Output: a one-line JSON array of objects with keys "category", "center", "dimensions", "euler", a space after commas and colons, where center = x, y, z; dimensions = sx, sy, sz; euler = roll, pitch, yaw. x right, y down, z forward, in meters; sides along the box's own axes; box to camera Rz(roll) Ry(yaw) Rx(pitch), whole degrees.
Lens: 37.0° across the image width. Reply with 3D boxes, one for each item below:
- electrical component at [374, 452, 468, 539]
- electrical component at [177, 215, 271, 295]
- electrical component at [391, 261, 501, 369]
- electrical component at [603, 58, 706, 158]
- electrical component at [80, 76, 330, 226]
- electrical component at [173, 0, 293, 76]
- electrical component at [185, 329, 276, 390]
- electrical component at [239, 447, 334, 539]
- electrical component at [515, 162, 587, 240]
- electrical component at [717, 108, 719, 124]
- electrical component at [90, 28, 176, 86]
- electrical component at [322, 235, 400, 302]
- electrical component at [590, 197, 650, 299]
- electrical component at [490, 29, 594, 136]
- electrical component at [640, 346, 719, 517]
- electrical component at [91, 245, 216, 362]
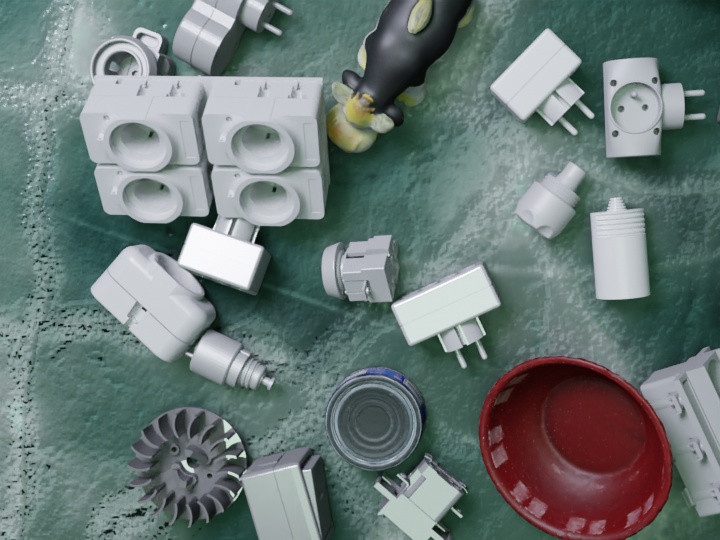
[{"category": "electrical component", "center": [0.054, 0.195, 0.918], "dimensions": [0.081, 0.042, 0.063], "euler": [40, 95, 2]}, {"category": "electrical component", "center": [-0.109, -0.026, 0.920], "dimensions": [0.066, 0.047, 0.076], "euler": [19, 84, 5]}, {"category": "electrical component", "center": [0.081, 0.044, 0.899], "dimensions": [0.083, 0.047, 0.075], "euler": [-25, 91, 9]}, {"category": "electrical component", "center": [0.238, -0.131, 0.866], "dimensions": [0.079, 0.044, 0.077], "euler": [-3, 94, 7]}, {"category": "electrical component", "center": [-0.122, -0.096, 0.877], "dimensions": [0.186, 0.060, 0.105], "euler": [1, 133, 5]}, {"category": "electrical component", "center": [-0.093, -0.222, 0.898], "dimensions": [0.074, 0.052, 0.138], "euler": [30, 98, 5]}, {"category": "electrical component", "center": [-0.110, 0.082, 0.931], "dimensions": [0.078, 0.040, 0.040], "euler": [25, 97, 5]}, {"category": "electrical component", "center": [-0.056, 0.207, 0.923], "dimensions": [0.061, 0.062, 0.096], "euler": [-16, 92, 8]}, {"category": "electrical component", "center": [0.160, -0.059, 0.883], "dimensions": [0.043, 0.043, 0.062], "euler": [38, 97, 3]}, {"category": "electrical component", "center": [0.332, -0.143, 0.851], "dimensions": [0.077, 0.047, 0.065], "euler": [12, 96, 6]}, {"category": "electrical component", "center": [-0.195, -0.167, 0.914], "dimensions": [0.058, 0.057, 0.078], "euler": [21, 97, 5]}, {"category": "electrical component", "center": [0.000, 0.000, 0.903], "dimensions": [0.055, 0.066, 0.048], "euler": [-3, 129, 15]}, {"category": "electrical component", "center": [0.212, -0.019, 0.879], "dimensions": [0.043, 0.043, 0.081], "euler": [-5, 94, 8]}, {"category": "electrical component", "center": [0.156, -0.143, 0.874], "dimensions": [0.077, 0.047, 0.065], "euler": [45, 99, 2]}, {"category": "electrical component", "center": [0.281, 0.134, 0.868], "dimensions": [0.063, 0.079, 0.121], "euler": [-25, 91, 38]}, {"category": "electrical component", "center": [-0.175, 0.025, 0.928], "dimensions": [0.095, 0.054, 0.059], "euler": [43, 98, 2]}]
